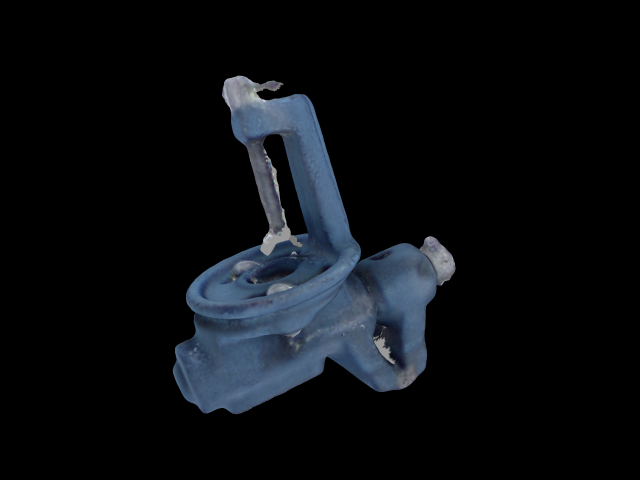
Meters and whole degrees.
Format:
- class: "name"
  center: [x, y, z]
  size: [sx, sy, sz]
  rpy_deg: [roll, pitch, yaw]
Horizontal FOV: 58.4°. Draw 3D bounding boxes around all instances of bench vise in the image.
- class: "bench vise"
  center: [-0.004, 0.000, 0.409]
  size: [0.208, 0.220, 0.121]
  rpy_deg: [-9, 14, -42]
